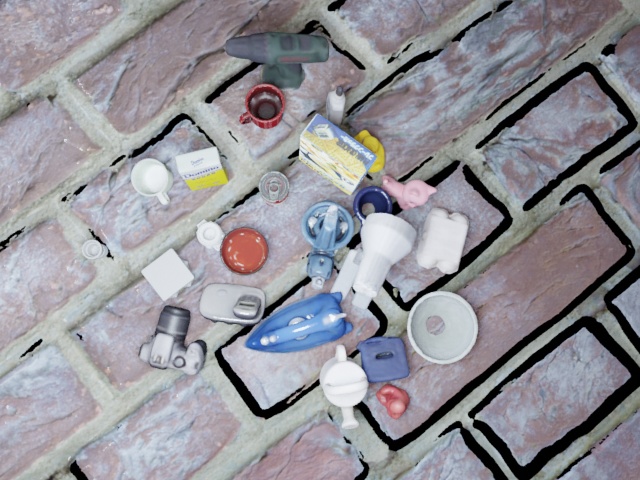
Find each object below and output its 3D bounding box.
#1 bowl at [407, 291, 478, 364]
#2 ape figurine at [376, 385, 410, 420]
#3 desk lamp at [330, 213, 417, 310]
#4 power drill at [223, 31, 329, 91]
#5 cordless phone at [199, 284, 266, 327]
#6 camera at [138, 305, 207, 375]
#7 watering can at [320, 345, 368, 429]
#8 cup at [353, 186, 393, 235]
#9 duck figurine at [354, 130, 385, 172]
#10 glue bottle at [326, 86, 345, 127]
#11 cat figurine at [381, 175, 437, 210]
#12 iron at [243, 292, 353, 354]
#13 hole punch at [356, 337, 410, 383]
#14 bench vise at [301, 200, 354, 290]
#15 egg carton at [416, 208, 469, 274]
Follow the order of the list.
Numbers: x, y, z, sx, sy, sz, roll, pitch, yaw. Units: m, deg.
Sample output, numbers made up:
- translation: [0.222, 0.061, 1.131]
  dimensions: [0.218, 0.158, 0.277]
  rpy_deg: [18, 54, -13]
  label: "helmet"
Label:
- translation: [0.281, 0.205, 1.349]
  dimensions: [0.167, 0.074, 0.167]
  rpy_deg: [0, 85, -4]
  label: "bowl"
- translation: [0.173, 0.376, 1.318]
  dimensions: [0.076, 0.092, 0.078]
  rpy_deg: [-1, 85, -3]
  label: "ape figurine"
- translation: [0.119, 0.053, 1.283]
  dimensions: [0.118, 0.213, 0.203]
  rpy_deg: [25, 84, -1]
  label: "desk lamp"
- translation: [-0.096, -0.411, 1.313]
  dimensions: [0.229, 0.208, 0.076]
  rpy_deg: [-7, 85, -4]
  label: "power drill"
- translation: [-0.197, 0.145, 1.268]
  dimensions: [0.147, 0.185, 0.094]
  rpy_deg: [4, 85, -3]
  label: "cordless phone"
- translation: [-0.325, 0.224, 1.296]
  dimensions: [0.143, 0.100, 0.137]
  rpy_deg: [14, 84, -2]
  label: "camera"
- translation: [0.058, 0.324, 1.264]
  dimensions: [0.101, 0.194, 0.173]
  rpy_deg: [-28, 87, -5]
  label: "watering can"
- translation: [0.115, -0.062, 1.352]
  dimensions: [0.091, 0.095, 0.118]
  rpy_deg: [20, 84, -1]
  label: "cup"
- translation: [0.120, -0.216, 1.371]
  dimensions: [0.077, 0.086, 0.104]
  rpy_deg: [-27, 87, -5]
  label: "duck figurine"
- translation: [0.039, -0.321, 1.331]
  dimensions: [0.037, 0.173, 0.078]
  rpy_deg: [-2, 85, -3]
  label: "glue bottle"
- translation: [0.203, -0.116, 1.351]
  dimensions: [0.128, 0.117, 0.067]
  rpy_deg: [21, 84, -1]
  label: "cat figurine"
- translation: [-0.055, 0.203, 1.294]
  dimensions: [0.258, 0.141, 0.119]
  rpy_deg: [-19, 86, -5]
  label: "iron"
- translation: [0.145, 0.275, 1.326]
  dimensions: [0.108, 0.091, 0.101]
  rpy_deg: [-8, 85, -4]
  label: "hole punch"
- translation: [0.024, 0.003, 1.278]
  dimensions: [0.121, 0.219, 0.207]
  rpy_deg: [-8, 85, -4]
  label: "bench vise"
- translation: [0.292, 0.002, 1.371]
  dimensions: [0.107, 0.069, 0.150]
  rpy_deg: [15, 84, -2]
  label: "egg carton"
